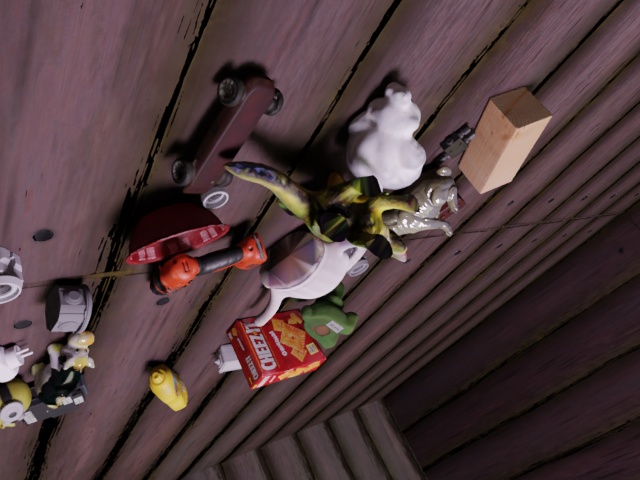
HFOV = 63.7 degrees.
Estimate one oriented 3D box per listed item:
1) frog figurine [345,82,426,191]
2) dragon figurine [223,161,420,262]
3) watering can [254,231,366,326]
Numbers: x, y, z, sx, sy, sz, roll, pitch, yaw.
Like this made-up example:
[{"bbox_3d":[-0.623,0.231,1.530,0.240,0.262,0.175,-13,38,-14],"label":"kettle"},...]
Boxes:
[{"bbox_3d":[0.110,-0.160,0.819,0.124,0.139,0.156,-35,159,-27],"label":"frog figurine"},{"bbox_3d":[0.003,-0.043,0.860,0.408,0.123,0.242,21,168,-24],"label":"dragon figurine"},{"bbox_3d":[-0.054,0.088,1.127,0.345,0.106,0.222,-36,152,13],"label":"watering can"}]
